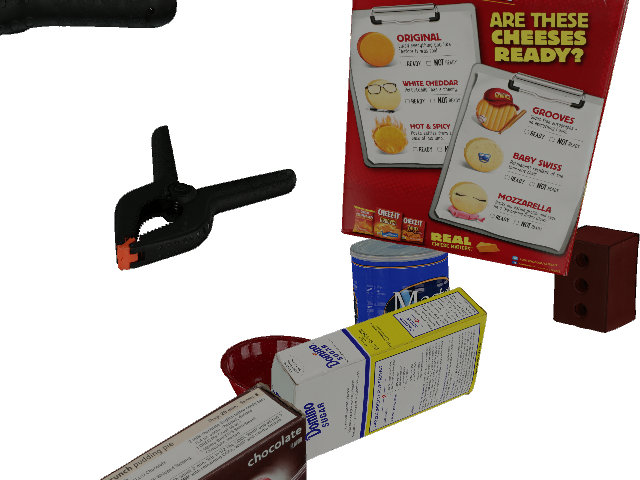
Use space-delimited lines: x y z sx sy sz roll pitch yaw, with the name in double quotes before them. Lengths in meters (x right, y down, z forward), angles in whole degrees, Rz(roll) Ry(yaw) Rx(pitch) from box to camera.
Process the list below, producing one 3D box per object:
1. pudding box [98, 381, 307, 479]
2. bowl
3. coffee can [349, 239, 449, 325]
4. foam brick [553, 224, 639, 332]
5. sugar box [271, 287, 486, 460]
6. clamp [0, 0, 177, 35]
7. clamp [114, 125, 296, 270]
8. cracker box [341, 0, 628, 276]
"pudding box" -0.058 0.132 0.505 0.113 0.090 0.039 -30 46 -34
"bowl" -0.046 0.179 1.345 0.162 0.055 0.162 3 22 -2
"coffee can" 0.086 0.073 1.120 0.103 0.140 0.103 -4 11 1
"foam brick" 0.232 0.032 0.900 0.053 0.078 0.051 12 22 42
"sugar box" 0.046 0.107 0.853 0.176 0.093 0.048 -15 40 -23
"clamp" -0.173 -0.140 0.605 0.171 0.039 0.120 -6 23 -13
"clamp" -0.144 -0.043 1.045 0.165 0.036 0.209 24 42 22
"cracker box" 0.104 -0.091 0.706 0.164 0.214 0.072 11 39 12
